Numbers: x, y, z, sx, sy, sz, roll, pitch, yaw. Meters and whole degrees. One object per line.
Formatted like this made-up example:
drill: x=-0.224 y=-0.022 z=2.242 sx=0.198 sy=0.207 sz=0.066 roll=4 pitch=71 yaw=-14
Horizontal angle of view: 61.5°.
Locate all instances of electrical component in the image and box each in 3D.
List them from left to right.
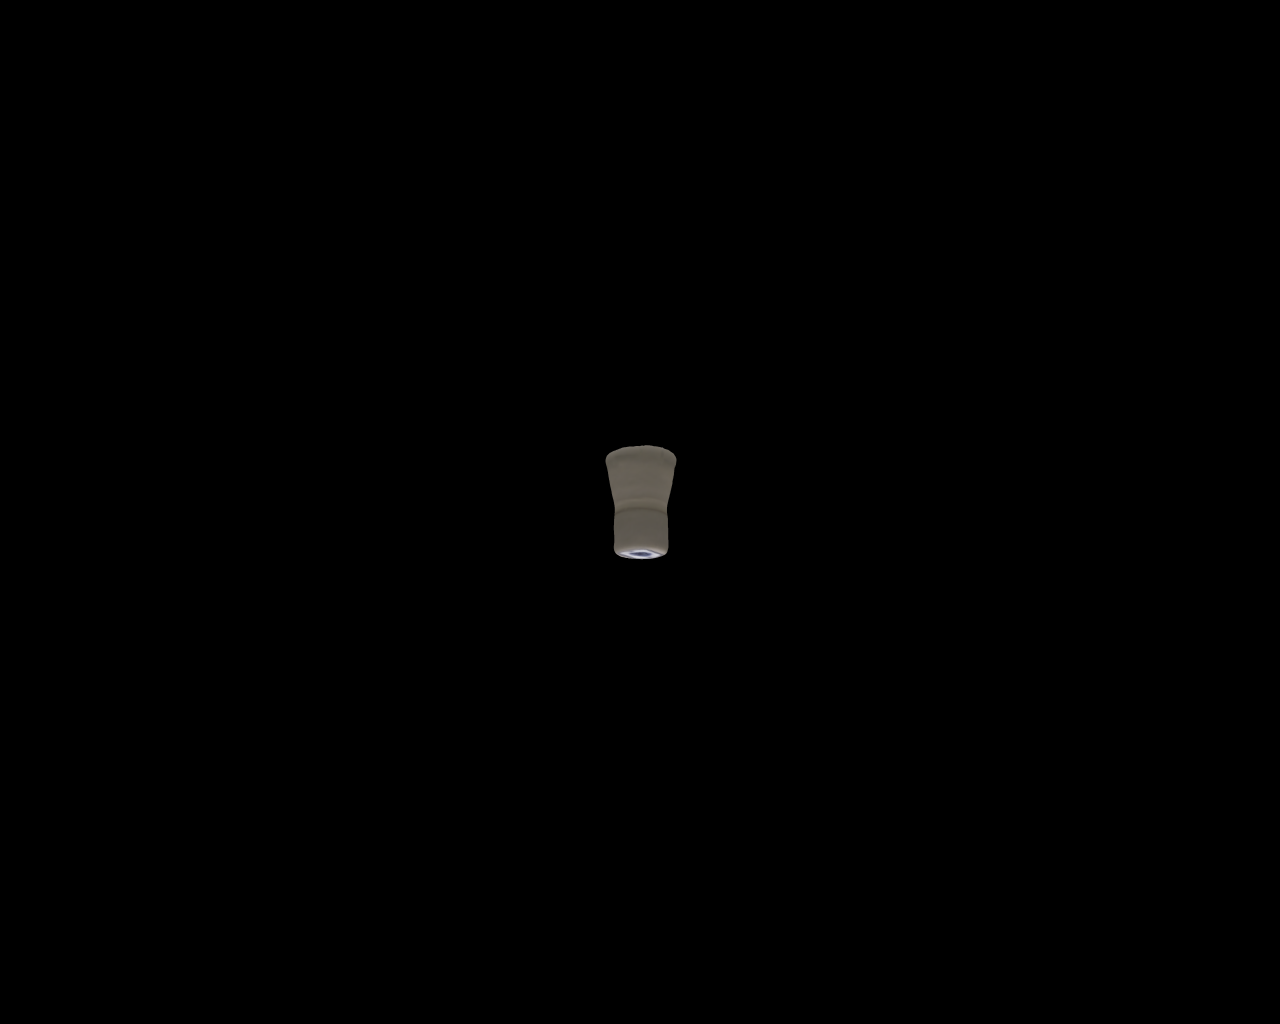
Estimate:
electrical component: x=0.001 y=-0.003 z=0.650 sx=0.044 sy=0.065 sz=0.044 roll=0 pitch=-16 yaw=0
